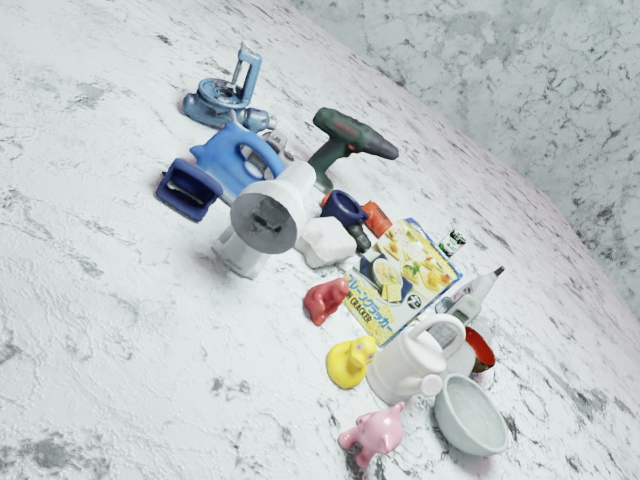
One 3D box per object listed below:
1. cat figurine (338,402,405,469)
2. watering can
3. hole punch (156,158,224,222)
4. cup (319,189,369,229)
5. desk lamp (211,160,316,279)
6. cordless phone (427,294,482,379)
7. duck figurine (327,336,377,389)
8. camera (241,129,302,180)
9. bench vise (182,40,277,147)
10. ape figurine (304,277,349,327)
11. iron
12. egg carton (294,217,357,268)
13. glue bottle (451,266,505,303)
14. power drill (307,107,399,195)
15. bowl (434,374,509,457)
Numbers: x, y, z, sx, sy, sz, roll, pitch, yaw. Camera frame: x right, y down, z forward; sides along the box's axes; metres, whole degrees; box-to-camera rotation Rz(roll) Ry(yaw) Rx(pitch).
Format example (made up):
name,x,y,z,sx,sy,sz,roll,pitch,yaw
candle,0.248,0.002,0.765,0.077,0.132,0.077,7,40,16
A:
name,x,y,z,sx,sy,sz,roll,pitch,yaw
cat figurine,0.094,0.288,0.875,0.067,0.117,0.128,48,27,11
watering can,0.180,0.209,1.020,0.101,0.193,0.172,21,34,-36
hole punch,-0.231,-0.107,1.045,0.109,0.091,0.101,33,28,-17
cup,0.048,-0.051,1.332,0.118,0.094,0.091,23,32,-33
desk lamp,-0.094,-0.036,0.989,0.118,0.213,0.203,39,27,-7
cordless phone,0.280,0.204,1.171,0.148,0.184,0.094,36,28,-13
duck figurine,0.065,0.200,0.999,0.077,0.086,0.105,41,27,-2
camera,-0.103,-0.204,1.346,0.143,0.100,0.137,36,27,-12
bench vise,-0.178,-0.337,1.307,0.208,0.219,0.121,12,39,-45
ape figurine,0.018,0.106,1.067,0.078,0.092,0.076,15,37,-42
iron,-0.130,-0.137,1.168,0.258,0.141,0.119,41,27,-3
egg carton,0.011,0.004,1.230,0.107,0.069,0.151,51,28,17
glue bottle,0.408,0.124,1.470,0.037,0.173,0.078,30,29,-23
power drill,0.056,-0.221,1.463,0.230,0.208,0.075,38,27,-9
bowl,0.271,0.341,1.081,0.168,0.074,0.167,32,29,-20
